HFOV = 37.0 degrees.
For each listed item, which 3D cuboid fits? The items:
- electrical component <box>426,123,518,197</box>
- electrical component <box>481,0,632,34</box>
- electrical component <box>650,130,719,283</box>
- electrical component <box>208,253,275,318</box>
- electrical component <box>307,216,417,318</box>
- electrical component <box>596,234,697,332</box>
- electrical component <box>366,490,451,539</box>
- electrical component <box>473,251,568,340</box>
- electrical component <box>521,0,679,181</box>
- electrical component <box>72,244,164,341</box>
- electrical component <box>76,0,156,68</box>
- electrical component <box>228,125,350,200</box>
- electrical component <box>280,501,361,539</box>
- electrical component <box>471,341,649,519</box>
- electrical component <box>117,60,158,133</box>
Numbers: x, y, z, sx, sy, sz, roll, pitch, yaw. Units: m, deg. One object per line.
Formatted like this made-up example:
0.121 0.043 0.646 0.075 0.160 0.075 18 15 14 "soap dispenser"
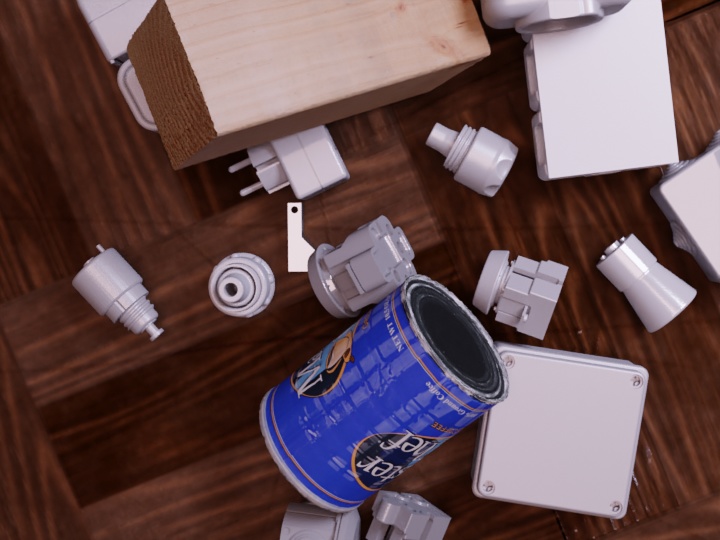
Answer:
0.078 -0.083 0.769 0.062 0.043 0.043 28 94 2 "electrical component"
0.125 -0.187 0.693 0.095 0.053 0.059 -7 92 3 "electrical component"
0.266 -0.046 0.760 0.100 0.048 0.099 -35 91 4 "electrical component"
-0.088 0.012 0.771 0.048 0.062 0.048 0 93 2 "electrical component"
0.000 0.000 0.764 0.057 0.078 0.058 -26 96 22 "electrical component"
0.202 0.007 0.770 0.044 0.044 0.065 -43 86 4 "electrical component"
0.030 0.194 0.778 0.048 0.066 0.055 27 96 46 "electrical component"
0.113 0.015 0.768 0.055 0.066 0.048 20 129 10 "electrical component"
0.164 -0.142 0.753 0.089 0.062 0.150 -7 92 3 "electrical component"
-0.174 0.020 0.786 0.040 0.040 0.078 -43 91 4 "electrical component"
-0.144 -0.191 0.764 0.096 0.061 0.061 -28 91 3 "electrical component"
-0.056 -0.079 0.773 0.077 0.047 0.065 -26 91 4 "electrical component"
-0.029 0.204 0.770 0.051 0.080 0.080 6 93 7 "electrical component"
0.140 0.112 0.769 0.109 0.056 0.108 9 93 2 "electrical component"
-0.117 -0.138 0.767 0.095 0.059 0.053 -28 91 4 "electrical component"
